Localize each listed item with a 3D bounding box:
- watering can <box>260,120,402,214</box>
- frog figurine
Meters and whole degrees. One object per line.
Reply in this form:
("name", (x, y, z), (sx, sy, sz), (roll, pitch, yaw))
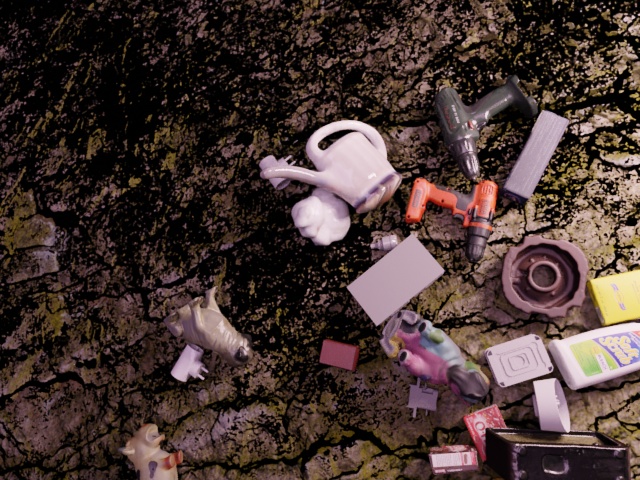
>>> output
("watering can", (0.046, -0.148, 1.136), (0.225, 0.102, 0.353), (47, 52, 7))
("frog figurine", (0.004, -0.058, 1.159), (0.123, 0.158, 0.139), (10, 80, 13))
